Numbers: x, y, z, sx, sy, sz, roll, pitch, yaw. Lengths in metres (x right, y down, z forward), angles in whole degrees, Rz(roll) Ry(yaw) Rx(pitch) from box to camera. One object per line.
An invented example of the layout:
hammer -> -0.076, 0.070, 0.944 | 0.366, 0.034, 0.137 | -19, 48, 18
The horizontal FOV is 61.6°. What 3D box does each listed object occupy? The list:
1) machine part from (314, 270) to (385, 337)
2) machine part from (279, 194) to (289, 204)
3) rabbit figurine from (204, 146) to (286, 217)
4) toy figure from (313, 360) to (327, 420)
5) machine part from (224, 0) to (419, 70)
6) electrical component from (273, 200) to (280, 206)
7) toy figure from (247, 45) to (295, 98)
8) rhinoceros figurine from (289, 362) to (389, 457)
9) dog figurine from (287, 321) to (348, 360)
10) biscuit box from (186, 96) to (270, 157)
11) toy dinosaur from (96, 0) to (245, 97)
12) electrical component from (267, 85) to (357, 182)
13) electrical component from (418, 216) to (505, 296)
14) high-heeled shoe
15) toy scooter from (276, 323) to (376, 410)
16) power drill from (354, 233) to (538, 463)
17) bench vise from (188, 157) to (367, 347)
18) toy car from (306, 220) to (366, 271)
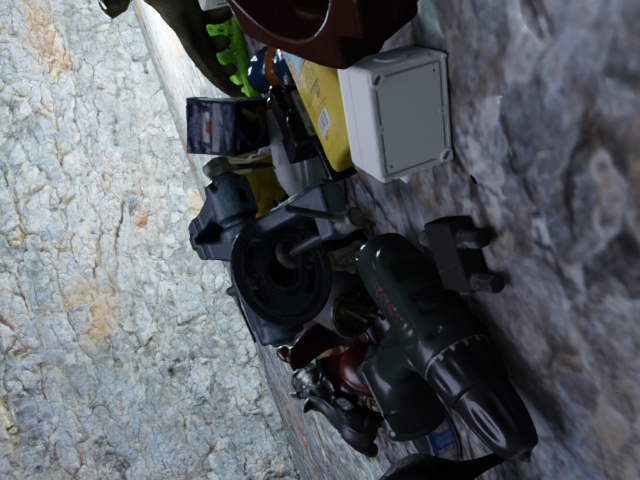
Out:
machine part -> -0.004, 0.065, 0.712 | 0.243, 0.079, 0.079 | 20, 130, 51
machine part -> -0.062, -0.085, 0.878 | 0.084, 0.039, 0.138 | -158, 47, -81
rabbit figurine -> -0.105, -0.063, 0.806 | 0.163, 0.122, 0.173 | 27, 141, 37
toy figure -> 0.013, 0.254, 0.973 | 0.180, 0.082, 0.089 | -128, 21, -54
machine part -> -0.023, -0.227, 0.346 | 0.202, 0.087, 0.200 | 37, 161, 41
electrical component -> -0.081, -0.064, 0.964 | 0.102, 0.045, 0.078 | 89, -176, -45
toy figure -> -0.045, -0.202, 0.622 | 0.064, 0.058, 0.155 | 61, 164, -20
rhinoceros figurine -> 0.024, 0.257, 0.826 | 0.191, 0.112, 0.073 | 26, 91, 53
dog figurine -> -0.011, 0.130, 0.828 | 0.191, 0.108, 0.219 | 58, 168, -29
biscuit box -> -0.096, -0.146, 0.668 | 0.203, 0.059, 0.062 | -52, -34, -70
toy dinosaur -> -0.211, -0.369, 0.713 | 0.105, 0.199, 0.470 | 51, 165, 53
electrical component -> 0.000, -0.111, 0.557 | 0.119, 0.075, 0.047 | 64, 164, 9
electrical component -> 0.109, 0.013, 0.428 | 0.094, 0.021, 0.063 | -175, 65, -73
high-heeled shoe -> 0.123, 0.295, 0.509 | 0.086, 0.145, 0.248 | -139, 34, -62
toy scooter -> 0.022, 0.154, 0.701 | 0.184, 0.135, 0.075 | 52, 156, 45
power drill -> 0.096, 0.122, 0.508 | 0.207, 0.086, 0.232 | 85, 161, -55
bench vise -> -0.044, -0.007, 0.556 | 0.241, 0.129, 0.223 | -27, 71, 50
toy car -> -0.001, -0.002, 0.697 | 0.202, 0.073, 0.056 | -140, 35, -62
